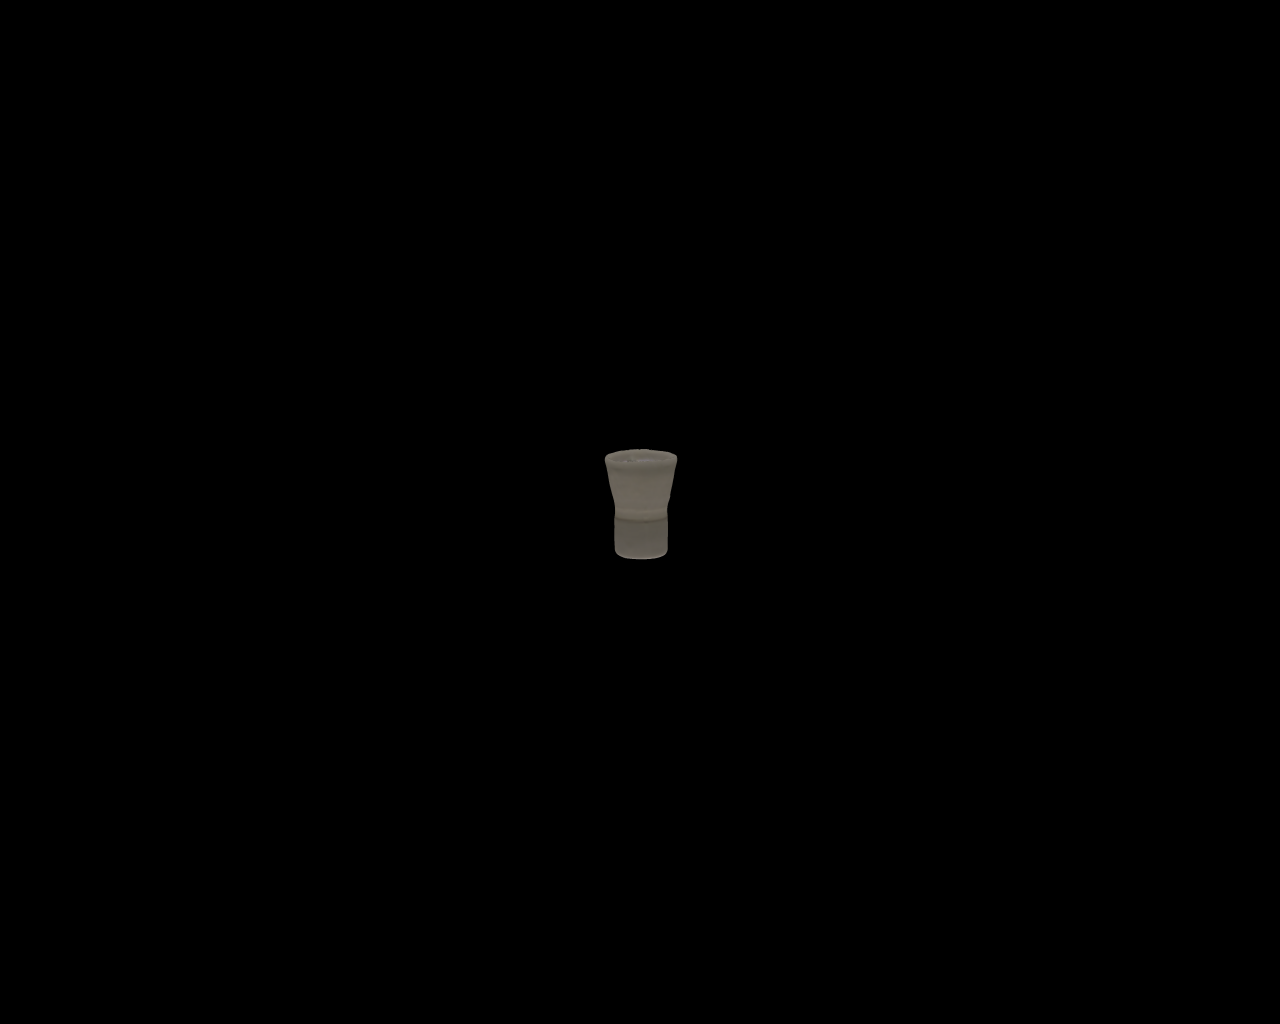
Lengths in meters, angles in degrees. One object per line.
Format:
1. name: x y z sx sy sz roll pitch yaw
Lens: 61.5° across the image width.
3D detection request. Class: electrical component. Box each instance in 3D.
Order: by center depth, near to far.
1. electrical component: 0.001 -0.003 0.650 0.044 0.065 0.044 0 11 0
